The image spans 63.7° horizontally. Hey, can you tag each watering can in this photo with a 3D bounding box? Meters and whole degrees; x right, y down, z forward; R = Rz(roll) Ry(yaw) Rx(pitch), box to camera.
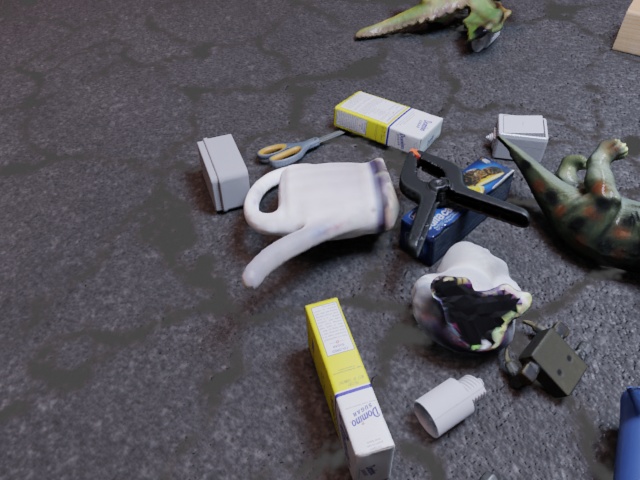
[{"bbox_3d":[0.002,-0.036,0.719,0.224,0.102,0.355,-5,28,1],"label":"watering can"}]

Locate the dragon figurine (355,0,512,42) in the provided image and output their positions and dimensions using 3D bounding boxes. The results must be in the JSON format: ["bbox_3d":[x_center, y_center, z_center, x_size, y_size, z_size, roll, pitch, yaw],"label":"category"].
[{"bbox_3d":[0.303,-0.514,1.153,0.411,0.119,0.247,-33,45,-4],"label":"dragon figurine"}]

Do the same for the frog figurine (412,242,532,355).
[{"bbox_3d":[0.184,0.069,0.657,0.137,0.122,0.161,-8,11,6],"label":"frog figurine"}]
